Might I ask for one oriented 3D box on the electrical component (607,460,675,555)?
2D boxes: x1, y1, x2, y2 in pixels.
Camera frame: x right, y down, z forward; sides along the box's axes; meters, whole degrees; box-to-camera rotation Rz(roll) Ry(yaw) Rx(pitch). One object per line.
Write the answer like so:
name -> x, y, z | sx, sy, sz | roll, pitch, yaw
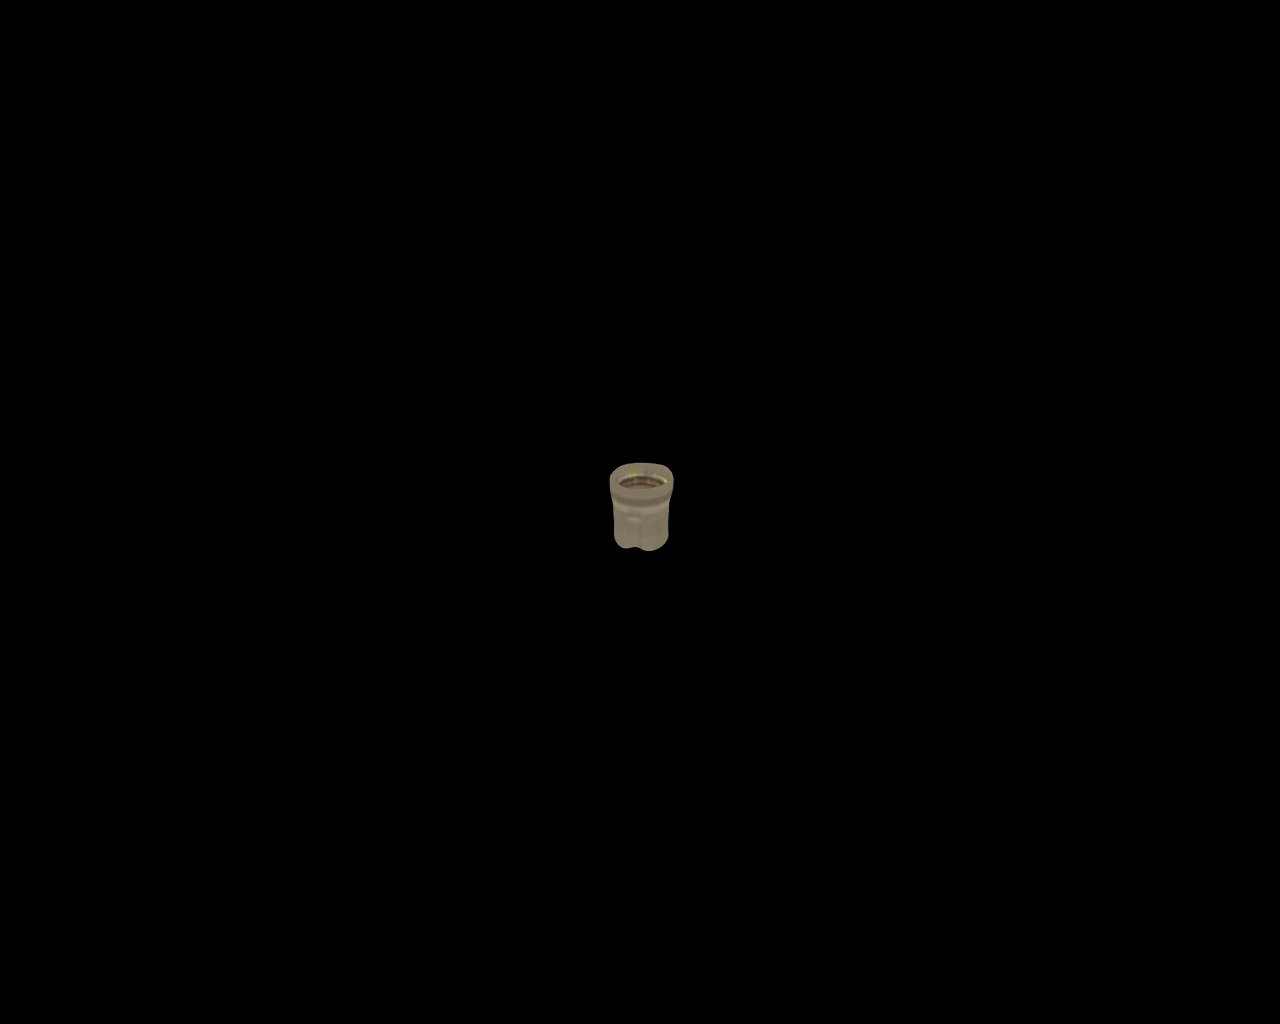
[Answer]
electrical component -> 0.001, -0.003, 0.650 | 0.040, 0.046, 0.040 | 0, 27, 0
